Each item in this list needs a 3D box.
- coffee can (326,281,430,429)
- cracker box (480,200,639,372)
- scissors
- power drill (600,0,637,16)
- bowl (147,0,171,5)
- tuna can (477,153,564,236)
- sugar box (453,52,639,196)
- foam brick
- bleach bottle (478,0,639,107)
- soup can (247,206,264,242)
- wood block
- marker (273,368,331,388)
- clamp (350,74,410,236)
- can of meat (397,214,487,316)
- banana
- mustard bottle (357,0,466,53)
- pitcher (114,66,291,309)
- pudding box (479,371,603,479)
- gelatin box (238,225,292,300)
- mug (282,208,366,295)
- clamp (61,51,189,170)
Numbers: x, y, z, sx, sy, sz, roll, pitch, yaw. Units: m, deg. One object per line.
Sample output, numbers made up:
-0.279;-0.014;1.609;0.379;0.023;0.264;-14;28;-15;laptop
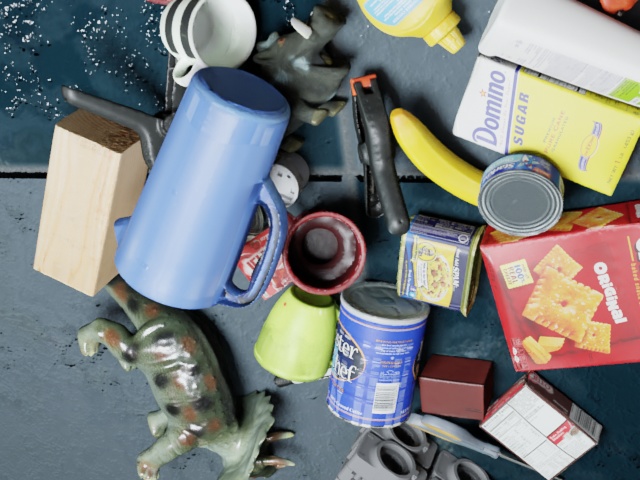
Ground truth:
0.066;0.132;1.236;0.103;0.102;0.140;13;112;14;coffee can
0.294;0.050;1.133;0.214;0.072;0.164;-8;114;24;cracker box
0.199;0.247;1.279;0.202;0.016;0.096;19;166;13;scissors
0.326;-0.293;0.947;0.188;0.057;0.184;-14;111;27;power drill
-0.182;-0.322;1.131;0.162;0.055;0.162;10;120;17;bowl
0.205;-0.046;1.088;0.086;0.033;0.086;9;133;9;tuna can
0.231;-0.121;1.082;0.176;0.048;0.093;21;122;9;sugar box
0.162;0.174;1.262;0.078;0.051;0.053;5;119;19;foam brick
0.283;-0.168;1.018;0.251;0.102;0.068;24;85;0;bleach bottle
-0.124;-0.012;1.266;0.102;0.068;0.068;-31;102;31;soup can
-0.274;-0.050;1.290;0.090;0.090;0.206;24;123;9;wood block
-0.006;0.168;1.344;0.121;0.020;0.020;-15;110;27;marker
0.059;-0.090;1.152;0.039;0.120;0.171;-11;94;-14;clamp
0.134;0.026;1.192;0.084;0.057;0.102;13;120;17;can of meat
0.153;-0.076;1.129;0.197;0.037;0.070;26;133;-7;banana
0.075;-0.261;1.061;0.191;0.058;0.096;46;123;-6;mustard bottle
-0.112;-0.050;1.128;0.149;0.145;0.243;9;123;-27;pitcher
0.259;0.219;1.257;0.113;0.039;0.090;40;125;0;pudding box
-0.054;0.021;1.278;0.089;0.030;0.073;-31;102;31;gelatin box
-0.008;0.001;1.202;0.117;0.081;0.093;36;95;-9;mug
-0.182;-0.133;1.201;0.036;0.164;0.210;31;148;59;clamp
